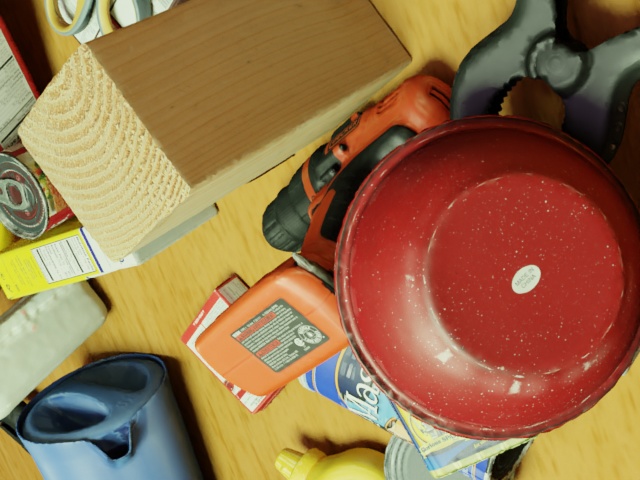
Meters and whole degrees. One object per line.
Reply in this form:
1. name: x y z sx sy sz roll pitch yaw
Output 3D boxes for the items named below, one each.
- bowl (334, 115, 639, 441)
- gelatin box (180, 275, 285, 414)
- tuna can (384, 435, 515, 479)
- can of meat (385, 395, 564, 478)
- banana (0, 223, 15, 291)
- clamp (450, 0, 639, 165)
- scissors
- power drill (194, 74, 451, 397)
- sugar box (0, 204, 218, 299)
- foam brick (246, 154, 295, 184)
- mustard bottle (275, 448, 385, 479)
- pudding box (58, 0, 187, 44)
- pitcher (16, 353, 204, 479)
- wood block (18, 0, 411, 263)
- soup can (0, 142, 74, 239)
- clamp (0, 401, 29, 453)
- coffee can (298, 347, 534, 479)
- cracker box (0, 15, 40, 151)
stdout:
1. bowl: 0.089 0.017 0.502 0.162 0.162 0.055 54 174 0
2. gelatin box: -0.058 0.083 0.833 0.089 0.030 0.073 45 133 8
3. tuna can: 0.089 0.157 0.732 0.086 0.033 0.086 1 92 26
4. can of meat: 0.081 0.070 0.572 0.102 0.057 0.084 -32 86 33
5. banana: -0.310 0.029 0.932 0.069 0.198 0.037 15 161 -13
6. clamp: 0.121 -0.102 0.549 0.165 0.036 0.210 43 118 15
7. scissors: -0.126 -0.202 0.677 0.096 0.016 0.202 42 130 10
8. power drill: -0.004 0.001 0.634 0.057 0.187 0.185 37 136 -12
9. sugar box: -0.171 -0.003 0.828 0.177 0.093 0.048 -18 104 43
10. foam brick: -0.064 -0.079 0.727 0.053 0.051 0.078 -9 110 43
11. mustard bottle: 0.047 0.212 0.805 0.192 0.058 0.096 28 122 24
12. pudding box: -0.133 -0.172 0.735 0.090 0.039 0.114 50 132 7
13. pitcher: -0.162 0.228 0.947 0.145 0.149 0.243 -7 114 25
14. wood block: -0.053 -0.083 0.605 0.091 0.205 0.090 53 135 0
15. soup can: -0.194 -0.053 0.810 0.069 0.102 0.068 19 126 29
16. clamp: -0.277 0.187 1.046 0.172 0.039 0.120 22 140 34
17. coffee can: 0.071 0.080 0.676 0.140 0.102 0.103 26 129 24
18. cracker box: -0.302 -0.130 0.824 0.164 0.072 0.213 16 145 26
